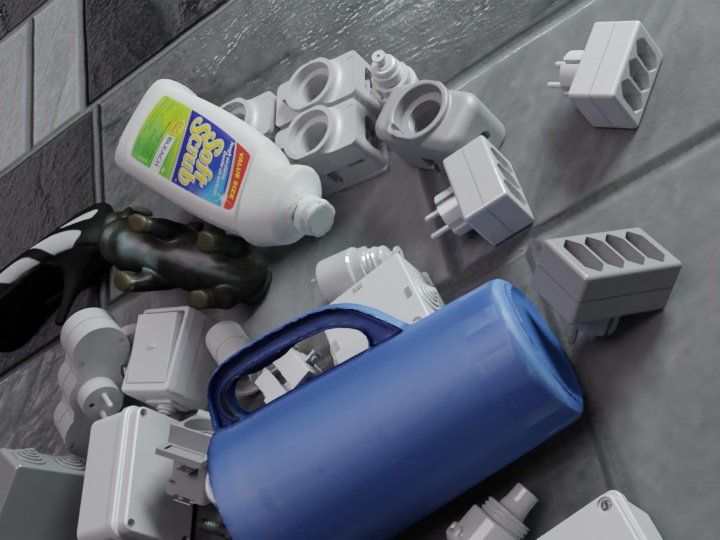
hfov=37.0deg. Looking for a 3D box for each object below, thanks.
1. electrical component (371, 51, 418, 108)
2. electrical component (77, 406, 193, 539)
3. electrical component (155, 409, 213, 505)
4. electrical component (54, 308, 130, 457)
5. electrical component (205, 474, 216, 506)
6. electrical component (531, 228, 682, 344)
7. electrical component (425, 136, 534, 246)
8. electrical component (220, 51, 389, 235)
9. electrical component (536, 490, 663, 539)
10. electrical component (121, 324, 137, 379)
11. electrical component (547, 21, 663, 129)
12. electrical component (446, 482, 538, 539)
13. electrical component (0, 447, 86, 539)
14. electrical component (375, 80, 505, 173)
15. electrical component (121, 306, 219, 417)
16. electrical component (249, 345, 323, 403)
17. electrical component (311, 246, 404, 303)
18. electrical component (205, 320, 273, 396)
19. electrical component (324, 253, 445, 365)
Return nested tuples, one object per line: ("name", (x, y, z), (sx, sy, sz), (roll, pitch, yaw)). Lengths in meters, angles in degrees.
("electrical component", (0.029, -0.161, 0.931), (0.040, 0.078, 0.040), (-10, 60, 18))
("electrical component", (-0.183, 0.179, 0.900), (0.057, 0.078, 0.113), (-22, 53, 32))
("electrical component", (-0.128, 0.153, 0.874), (0.042, 0.081, 0.063), (13, 102, 21))
("electrical component", (-0.237, 0.111, 0.967), (0.074, 0.052, 0.138), (42, 128, 48))
("electrical component", (-0.088, 0.170, 0.842), (0.066, 0.055, 0.048), (-33, 48, 20))
("electrical component", (0.160, 0.018, 0.722), (0.047, 0.083, 0.075), (51, 139, 44))
("electrical component", (0.084, -0.052, 0.838), (0.077, 0.047, 0.065), (-33, 48, 21))
("electrical component", (-0.067, -0.117, 0.992), (0.186, 0.060, 0.105), (-20, 54, 30))
("electrical component", (0.141, 0.206, 0.632), (0.109, 0.056, 0.108), (-39, 47, 15))
("electrical component", (-0.209, 0.080, 1.008), (0.040, 0.040, 0.046), (-34, 53, 19))
("electrical component", (0.178, -0.148, 0.817), (0.077, 0.047, 0.065), (10, 72, 42))
("electrical component", (0.091, 0.168, 0.706), (0.062, 0.048, 0.048), (-49, 44, -4))
("electrical component", (-0.287, 0.209, 0.952), (0.048, 0.100, 0.099), (23, 93, 49))
("electrical component", (0.063, -0.117, 0.886), (0.095, 0.059, 0.053), (17, 77, 44))
("electrical component", (-0.168, 0.084, 0.956), (0.062, 0.061, 0.096), (-6, 62, 37))
("electrical component", (-0.061, 0.087, 0.878), (0.066, 0.048, 0.055), (-50, 52, 4))
("electrical component", (0.000, 0.000, 0.882), (0.078, 0.040, 0.040), (-23, 52, 27))
("electrical component", (-0.108, 0.073, 0.928), (0.044, 0.044, 0.065), (-49, 40, 5))
("electrical component", (0.022, 0.047, 0.833), (0.100, 0.048, 0.099), (-38, 45, 14))
